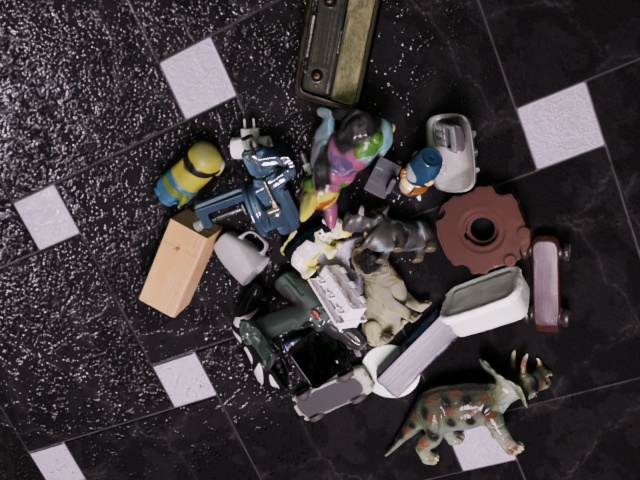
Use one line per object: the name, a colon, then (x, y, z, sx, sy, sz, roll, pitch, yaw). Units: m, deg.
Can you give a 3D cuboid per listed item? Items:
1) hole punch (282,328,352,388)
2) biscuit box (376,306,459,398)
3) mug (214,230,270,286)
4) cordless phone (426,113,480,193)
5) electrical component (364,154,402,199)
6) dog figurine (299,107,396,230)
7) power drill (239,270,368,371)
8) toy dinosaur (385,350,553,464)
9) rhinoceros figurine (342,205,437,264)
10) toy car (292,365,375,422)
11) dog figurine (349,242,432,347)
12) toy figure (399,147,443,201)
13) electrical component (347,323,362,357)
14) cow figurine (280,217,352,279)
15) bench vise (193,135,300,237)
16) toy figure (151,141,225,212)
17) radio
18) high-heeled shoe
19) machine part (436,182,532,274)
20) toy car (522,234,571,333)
hole punch: (-0.010, 0.248, 1.180, 0.116, 0.092, 0.142, -35, 92, -18)
biscuit box: (0.206, 0.233, 1.127, 0.063, 0.059, 0.202, 42, 102, -3)
mug: (-0.166, 0.024, 1.137, 0.107, 0.081, 0.109, 40, 116, 7)
cordless phone: (0.243, -0.149, 0.950, 0.089, 0.184, 0.146, -7, 105, 8)
electrical component: (0.119, -0.119, 1.018, 0.048, 0.119, 0.074, 26, 112, 1)
dog figurine: (0.036, -0.126, 0.998, 0.108, 0.192, 0.219, 12, 96, -36)
power drill: (-0.042, 0.175, 1.084, 0.232, 0.207, 0.086, 47, 149, 21)
toy dinosaur: (0.290, 0.356, 1.138, 0.405, 0.131, 0.192, -20, 90, 20)
rhinoceros figurine: (0.136, -0.016, 1.036, 0.190, 0.112, 0.073, 7, 154, -18)
toy car: (0.028, 0.345, 1.210, 0.202, 0.056, 0.073, -30, 93, 22)
dog figurine: (0.109, 0.110, 1.112, 0.172, 0.121, 0.190, -44, 80, 16)
toy figure: (0.180, -0.120, 0.998, 0.058, 0.154, 0.064, 9, 69, -6)
electrical component: (0.083, 0.209, 1.176, 0.063, 0.021, 0.094, -21, 101, 16)
cow figurine: (-0.001, -0.004, 1.106, 0.098, 0.068, 0.167, 45, 109, 1)
bench vise: (-0.150, -0.087, 1.061, 0.241, 0.129, 0.223, -21, 132, 6)
toy figure: (-0.273, -0.128, 1.106, 0.180, 0.089, 0.082, -36, 104, 16)
radio: (0.032, -0.362, 0.983, 0.131, 0.073, 0.229, 13, 108, 7)
high-heeled shoe: (-0.114, 0.217, 1.173, 0.145, 0.086, 0.248, 29, 129, 21)
machine part: (0.310, -0.021, 1.026, 0.180, 0.056, 0.179, 5, 102, 23)
toy car: (0.444, 0.085, 1.052, 0.089, 0.053, 0.202, -1, 108, 27)
